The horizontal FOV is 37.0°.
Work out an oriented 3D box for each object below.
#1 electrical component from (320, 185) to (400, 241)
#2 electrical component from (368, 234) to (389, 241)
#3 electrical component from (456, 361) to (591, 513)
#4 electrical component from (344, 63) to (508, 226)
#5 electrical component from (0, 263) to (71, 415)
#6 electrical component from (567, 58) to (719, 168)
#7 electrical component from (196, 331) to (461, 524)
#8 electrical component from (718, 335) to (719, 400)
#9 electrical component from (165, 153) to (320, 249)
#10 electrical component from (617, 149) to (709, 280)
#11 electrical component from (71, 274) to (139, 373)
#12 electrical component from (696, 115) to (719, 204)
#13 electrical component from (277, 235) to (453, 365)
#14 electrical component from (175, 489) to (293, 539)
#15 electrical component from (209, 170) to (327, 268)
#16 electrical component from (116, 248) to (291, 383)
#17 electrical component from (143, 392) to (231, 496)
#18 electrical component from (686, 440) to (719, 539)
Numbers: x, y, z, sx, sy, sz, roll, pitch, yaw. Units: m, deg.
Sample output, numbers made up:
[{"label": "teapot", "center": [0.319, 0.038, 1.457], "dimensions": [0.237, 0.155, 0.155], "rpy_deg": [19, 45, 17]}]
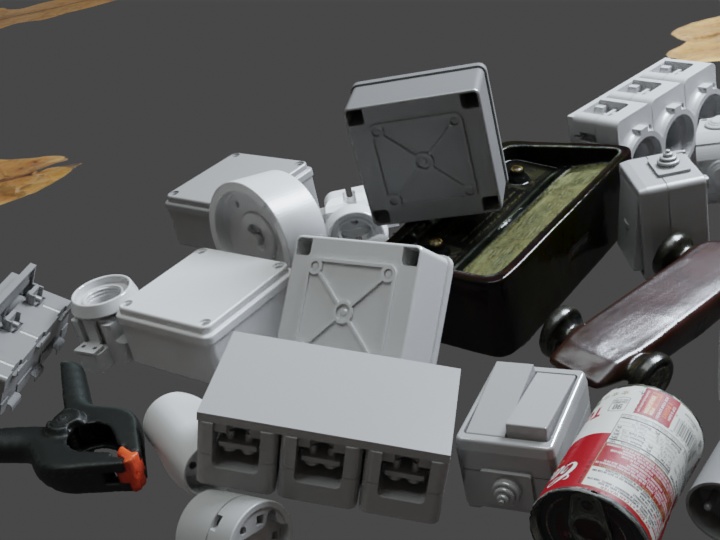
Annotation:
[{"label": "electrical component", "center": [-0.004, -0.039, 0.970], "dimensions": [0.078, 0.058, 0.057], "rpy_deg": [-11, 25, 2]}, {"label": "electrical component", "center": [0.000, 0.000, 0.912], "dimensions": [0.078, 0.040, 0.040], "rpy_deg": [-28, 31, -25]}, {"label": "electrical component", "center": [0.100, 0.103, 0.657], "dimensions": [0.062, 0.061, 0.096], "rpy_deg": [3, 31, 27]}, {"label": "electrical component", "center": [0.053, -0.098, 0.846], "dimensions": [0.109, 0.108, 0.056], "rpy_deg": [-6, 32, 16]}, {"label": "electrical component", "center": [-0.292, 0.061, 0.889], "dimensions": [0.063, 0.078, 0.121], "rpy_deg": [22, 33, 1]}, {"label": "electrical component", "center": [0.264, -0.123, 0.976], "dimensions": [0.150, 0.089, 0.062], "rpy_deg": [-32, 33, -32]}, {"label": "electrical component", "center": [-0.018, 0.099, 0.670], "dimensions": [0.150, 0.061, 0.089], "rpy_deg": [9, 30, 5]}, {"label": "electrical component", "center": [0.252, 0.053, 0.670], "dimensions": [0.051, 0.080, 0.080], "rpy_deg": [2, 31, 16]}, {"label": "electrical component", "center": [-0.115, -0.065, 1.064], "dimensions": [0.109, 0.056, 0.109], "rpy_deg": [11, 36, 38]}, {"label": "electrical component", "center": [0.235, -0.048, 0.843], "dimensions": [0.061, 0.096, 0.061], "rpy_deg": [-11, 28, 3]}, {"label": "electrical component", "center": [-0.210, 0.041, 0.907], "dimensions": [0.058, 0.057, 0.078], "rpy_deg": [6, 33, 31]}, {"label": "electrical component", "center": [0.318, -0.095, 0.914], "dimensions": [0.051, 0.080, 0.080], "rpy_deg": [-4, 28, 27]}, {"label": "electrical component", "center": [0.002, 0.035, 0.770], "dimensions": [0.109, 0.108, 0.056], "rpy_deg": [6, -9, 32]}, {"label": "electrical component", "center": [-0.076, 0.159, 0.637], "dimensions": [0.047, 0.055, 0.055], "rpy_deg": [6, 33, 38]}, {"label": "electrical component", "center": [-0.075, -0.036, 0.944], "dimensions": [0.060, 0.108, 0.108], "rpy_deg": [-28, 31, -37]}, {"label": "electrical component", "center": [-0.121, 0.036, 0.880], "dimensions": [0.109, 0.056, 0.109], "rpy_deg": [10, 35, 36]}, {"label": "electrical component", "center": [-0.100, 0.112, 0.744], "dimensions": [0.079, 0.043, 0.077], "rpy_deg": [-25, 30, -22]}, {"label": "electrical component", "center": [0.220, 0.113, 0.608], "dimensions": [0.043, 0.043, 0.081], "rpy_deg": [10, 35, 36]}]
